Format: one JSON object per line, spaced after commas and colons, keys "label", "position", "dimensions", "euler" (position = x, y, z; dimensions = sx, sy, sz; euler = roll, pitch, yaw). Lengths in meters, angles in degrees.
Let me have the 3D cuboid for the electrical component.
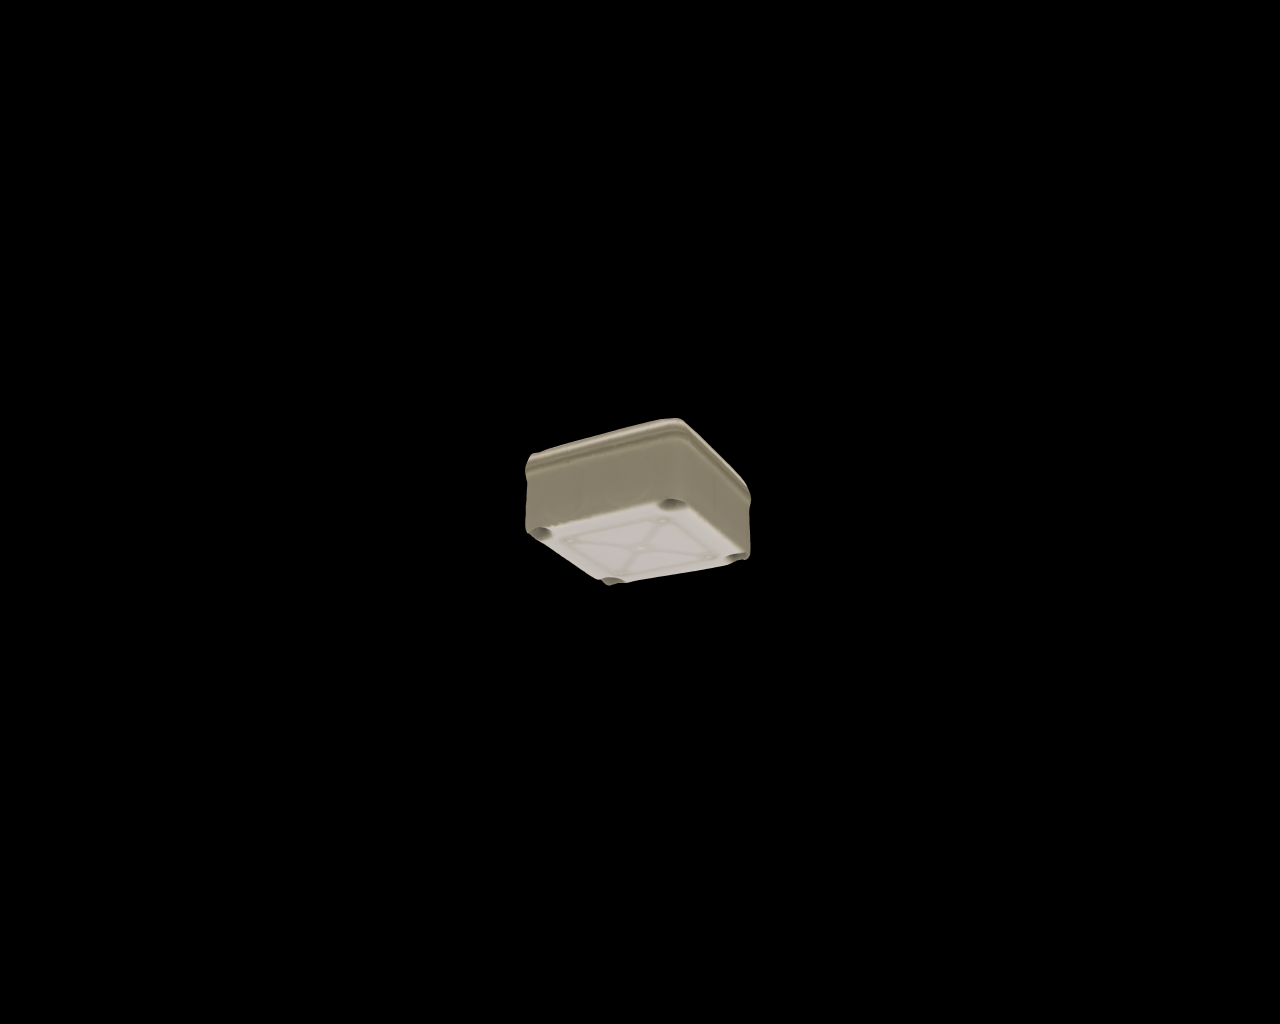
{"label": "electrical component", "position": [0.001, -0.003, 0.650], "dimensions": [0.108, 0.056, 0.108], "euler": [-12, -27, 25]}
